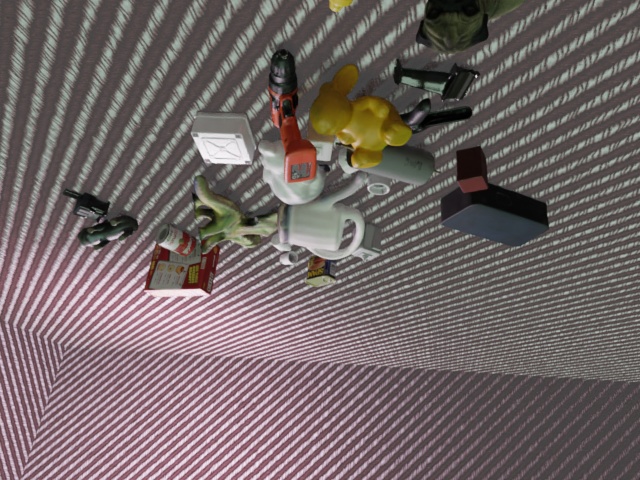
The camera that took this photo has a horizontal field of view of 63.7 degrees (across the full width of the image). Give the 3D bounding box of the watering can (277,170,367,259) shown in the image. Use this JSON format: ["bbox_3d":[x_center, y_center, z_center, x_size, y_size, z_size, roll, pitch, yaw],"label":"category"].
[{"bbox_3d":[0.004,-0.064,1.279,0.224,0.106,0.339,8,141,2],"label":"watering can"}]

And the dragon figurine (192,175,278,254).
[{"bbox_3d":[-0.210,-0.064,1.363,0.243,0.124,0.403,-5,159,-15],"label":"dragon figurine"}]

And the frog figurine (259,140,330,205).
[{"bbox_3d":[-0.066,-0.147,1.103,0.138,0.123,0.158,14,172,30],"label":"frog figurine"}]
